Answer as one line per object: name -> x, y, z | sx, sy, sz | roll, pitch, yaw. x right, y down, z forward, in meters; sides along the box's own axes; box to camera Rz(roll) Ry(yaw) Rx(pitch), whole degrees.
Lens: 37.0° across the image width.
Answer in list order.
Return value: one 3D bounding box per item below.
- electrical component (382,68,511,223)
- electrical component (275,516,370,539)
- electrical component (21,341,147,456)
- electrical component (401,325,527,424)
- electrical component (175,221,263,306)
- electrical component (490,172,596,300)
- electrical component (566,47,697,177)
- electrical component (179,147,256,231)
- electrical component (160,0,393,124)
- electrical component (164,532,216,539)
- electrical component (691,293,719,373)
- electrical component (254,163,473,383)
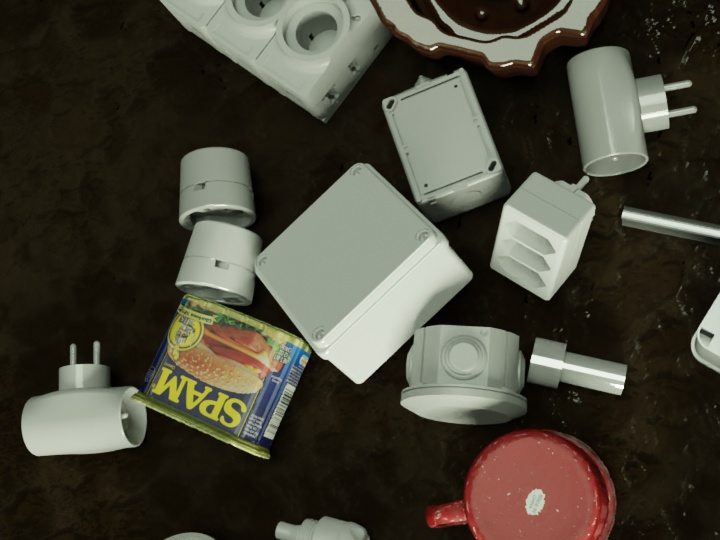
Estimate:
electrical component -> 0.059, -0.089, 0.741 | 0.062, 0.061, 0.096 | -21, 72, 9
electrical component -> -0.026, 0.180, 0.712 | 0.061, 0.035, 0.035 | 10, 80, 20
electrical component -> -0.198, 0.091, 0.775 | 0.077, 0.043, 0.079 | -7, 75, 13
electrical component -> 0.068, 0.069, 0.691 | 0.080, 0.080, 0.051 | 0, 72, 15
electrical component -> -0.099, -0.005, 0.767 | 0.055, 0.055, 0.047 | 8, 75, 17
electrical component -> 0.129, -0.033, 0.711 | 0.047, 0.065, 0.076 | 32, 57, 20
electrical component -> 0.184, -0.109, 0.722 | 0.079, 0.043, 0.077 | -9, 75, 13
electrical component -> -0.104, -0.058, 0.781 | 0.055, 0.055, 0.047 | -10, 71, 13
electrical component -> -0.063, -0.192, 0.798 | 0.150, 0.062, 0.089 | 36, 88, 20
electrical component -> -0.073, 0.225, 0.705 | 0.138, 0.052, 0.073 | 7, 118, 23
electrical component -> 0.269, 0.044, 0.654 | 0.113, 0.057, 0.078 | 31, 86, 20
electrical component -> 0.000, 0.000, 0.718 | 0.109, 0.056, 0.108 | -43, 44, 2
